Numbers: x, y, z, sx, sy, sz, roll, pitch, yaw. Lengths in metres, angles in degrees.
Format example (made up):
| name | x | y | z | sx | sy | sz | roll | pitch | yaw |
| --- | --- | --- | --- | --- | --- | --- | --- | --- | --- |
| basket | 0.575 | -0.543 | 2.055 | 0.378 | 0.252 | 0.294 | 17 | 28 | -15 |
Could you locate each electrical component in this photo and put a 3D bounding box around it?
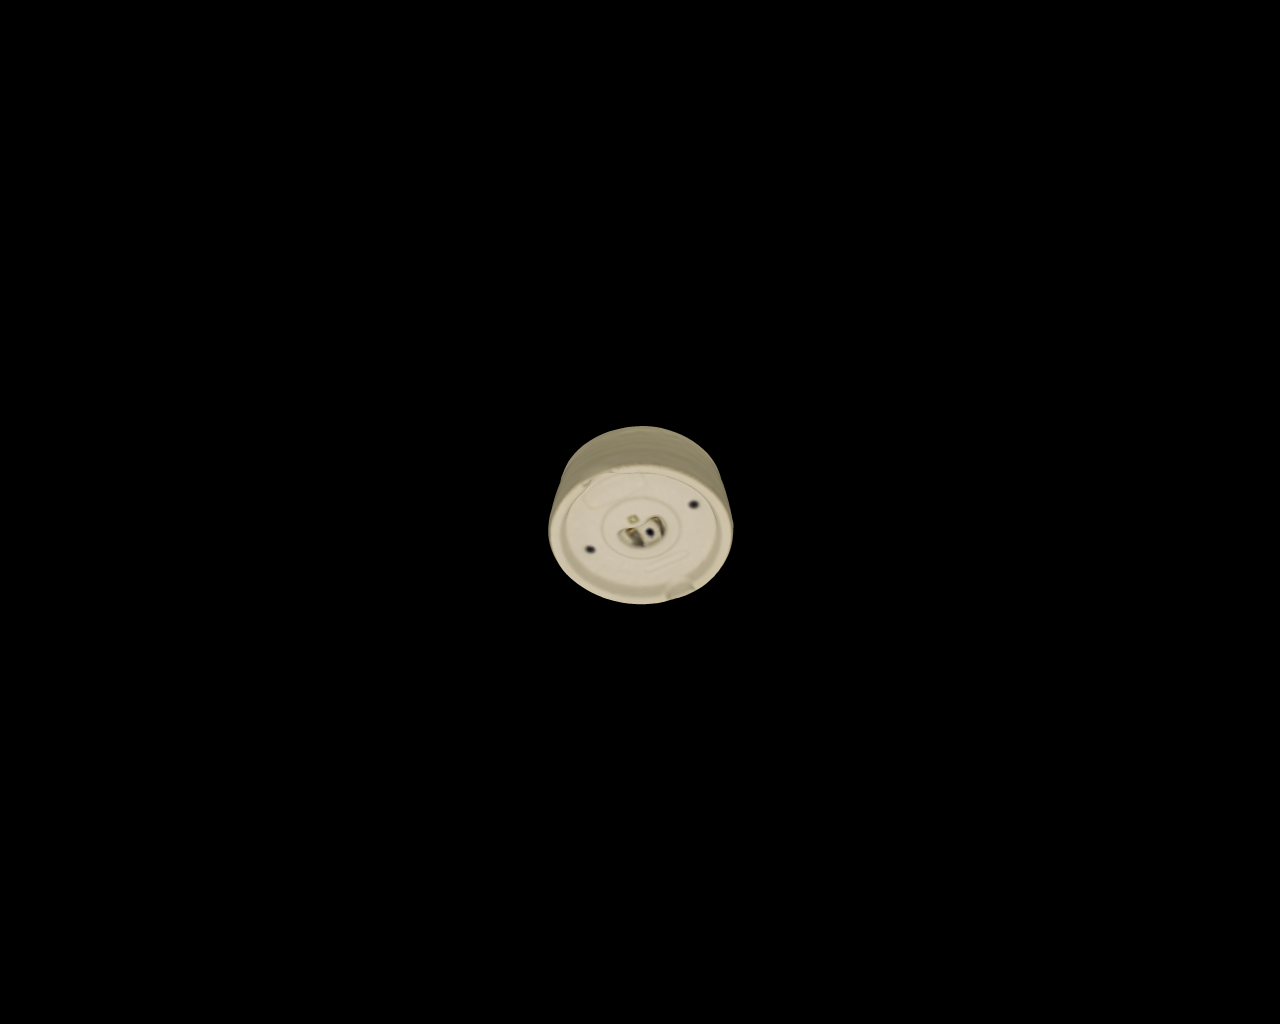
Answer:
| name | x | y | z | sx | sy | sz | roll | pitch | yaw |
| --- | --- | --- | --- | --- | --- | --- | --- | --- | --- |
| electrical component | 0.001 | -0.003 | 0.650 | 0.108 | 0.108 | 0.060 | 0 | 38 | 0 |
